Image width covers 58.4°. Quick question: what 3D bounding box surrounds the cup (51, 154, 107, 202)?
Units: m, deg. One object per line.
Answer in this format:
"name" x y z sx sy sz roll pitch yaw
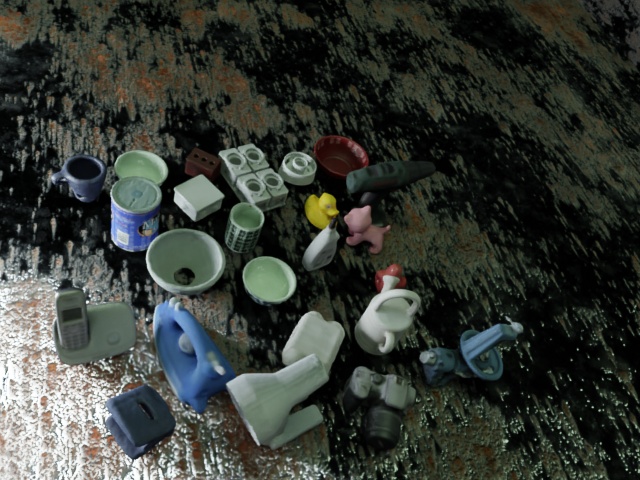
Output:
"cup" -0.543 -0.128 1.297 0.118 0.095 0.091 -21 62 -33

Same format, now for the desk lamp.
"desk lamp" -0.075 0.296 1.047 0.204 0.213 0.117 -20 61 -32

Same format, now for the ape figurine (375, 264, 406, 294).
"ape figurine" 0.174 0.092 1.388 0.077 0.092 0.076 32 48 7

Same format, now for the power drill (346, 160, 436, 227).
"power drill" 0.165 -0.124 1.483 0.230 0.208 0.075 -5 54 -24

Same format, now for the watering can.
"watering can" 0.150 0.158 1.257 0.101 0.194 0.172 -5 54 -23

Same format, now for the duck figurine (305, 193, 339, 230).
"duck figurine" 0.010 -0.086 1.476 0.078 0.086 0.104 -26 65 -35

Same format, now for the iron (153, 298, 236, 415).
"iron" -0.253 0.195 1.111 0.119 0.141 0.258 -23 63 -33

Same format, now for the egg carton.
"egg carton" -0.014 0.225 1.225 0.107 0.069 0.150 26 48 2

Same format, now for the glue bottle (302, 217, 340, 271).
"glue bottle" 0.012 0.005 1.345 0.078 0.173 0.037 -19 61 -32

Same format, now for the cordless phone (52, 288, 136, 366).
"cordless phone" -0.417 0.146 1.060 0.148 0.185 0.094 -14 58 -29

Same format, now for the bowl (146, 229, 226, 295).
"bowl" -0.294 0.060 1.251 0.168 0.074 0.167 11 50 -12

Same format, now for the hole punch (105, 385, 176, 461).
"hole punch" -0.319 0.315 1.022 0.101 0.091 0.108 -32 68 -37

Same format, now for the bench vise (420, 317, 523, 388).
"bench vise" 0.330 0.250 1.232 0.208 0.219 0.121 -14 58 -29

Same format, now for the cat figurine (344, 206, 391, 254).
"cat figurine" 0.116 -0.035 1.454 0.128 0.117 0.067 18 48 -6

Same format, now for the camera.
"camera" 0.121 0.341 1.160 0.143 0.100 0.137 20 48 -4
